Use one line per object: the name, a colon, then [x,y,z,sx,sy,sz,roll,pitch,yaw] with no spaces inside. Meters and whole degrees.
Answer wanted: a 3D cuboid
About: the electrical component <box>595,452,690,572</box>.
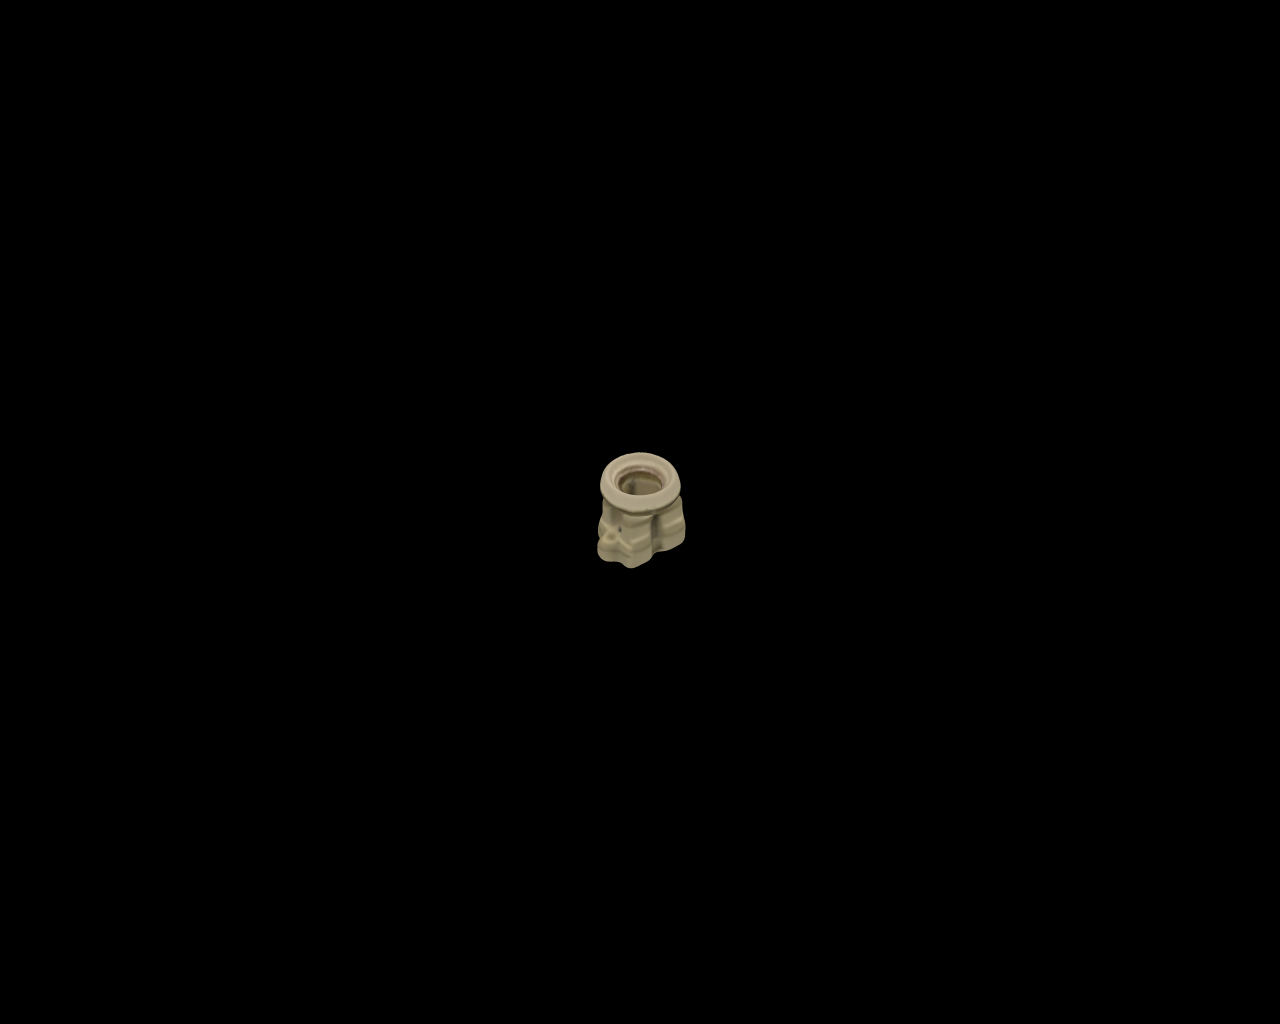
electrical component: [0.001,-0.003,0.650,0.066,0.055,0.048,-27,50,-25]
